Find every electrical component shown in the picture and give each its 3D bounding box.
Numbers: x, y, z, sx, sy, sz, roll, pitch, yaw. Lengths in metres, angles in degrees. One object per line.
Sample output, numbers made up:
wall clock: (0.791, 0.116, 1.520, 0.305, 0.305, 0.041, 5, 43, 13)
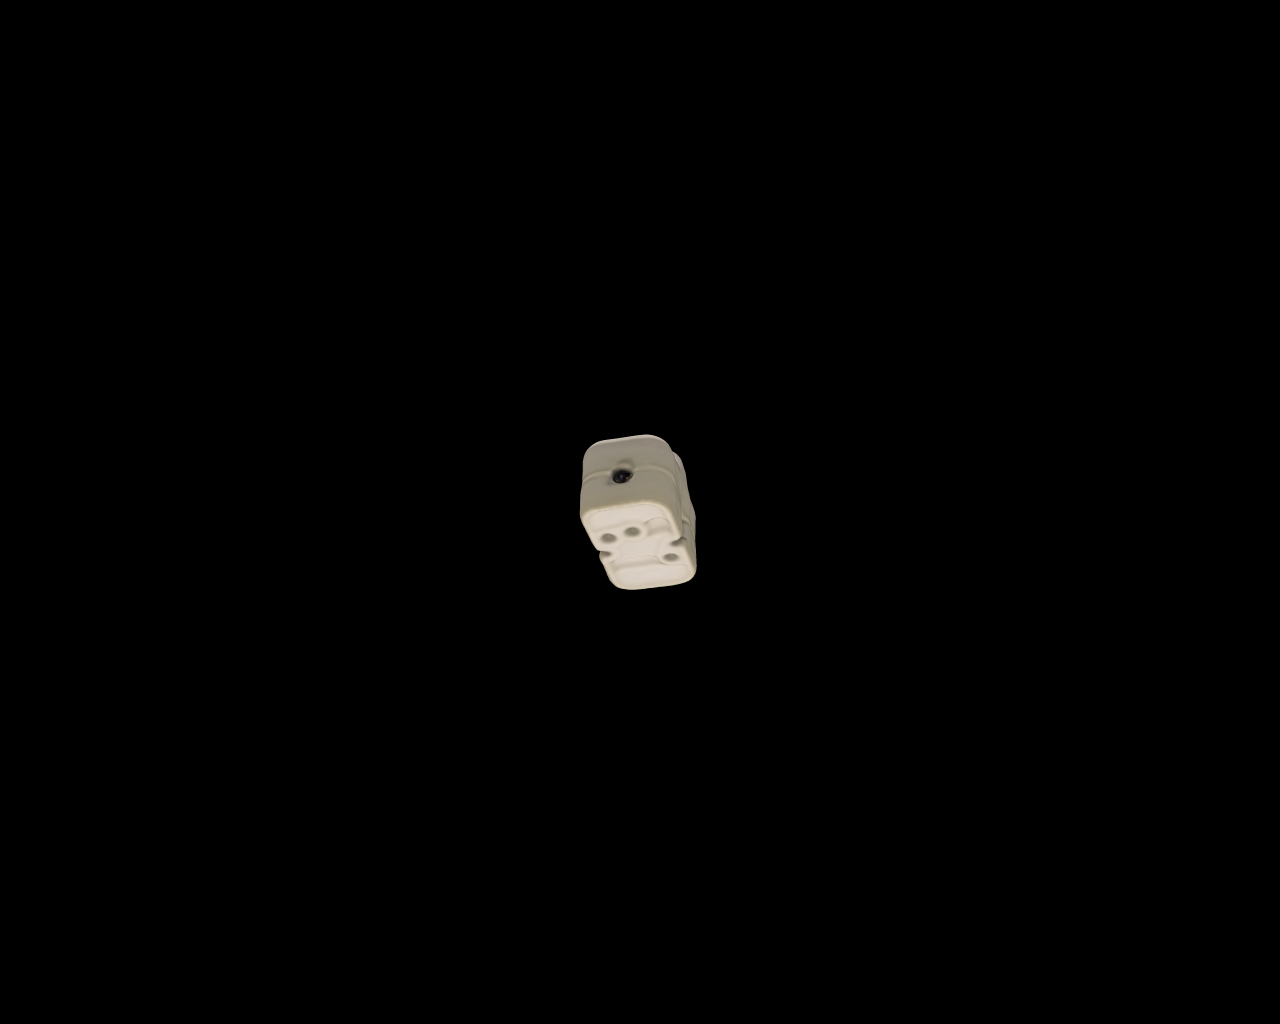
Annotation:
electrical component: (0.001, -0.003, 0.650, 0.054, 0.059, 0.095, -8, -35, 11)
